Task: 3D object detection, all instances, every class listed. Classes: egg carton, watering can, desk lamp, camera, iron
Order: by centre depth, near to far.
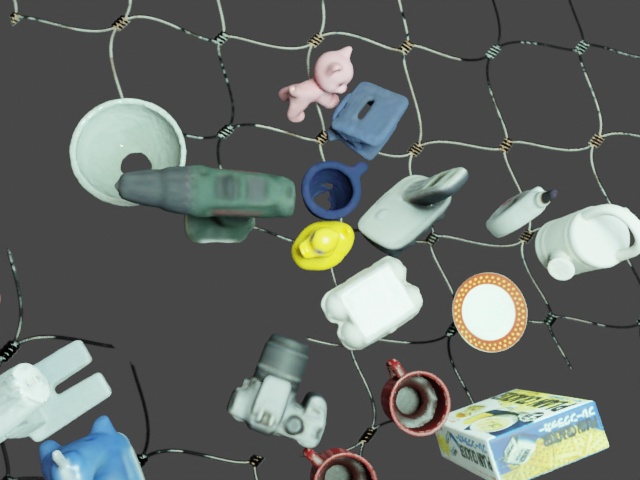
[{"bbox_3d":[-0.399,0.216,0.723,0.203,0.213,0.118,-34,86,-13],"label":"desk lamp"},{"bbox_3d":[-0.286,0.373,0.749,0.119,0.141,0.258,-24,84,-12],"label":"iron"},{"bbox_3d":[-0.049,0.216,0.836,0.143,0.100,0.137,21,77,-4],"label":"camera"},{"bbox_3d":[0.082,0.100,0.894,0.150,0.069,0.107,-32,86,-13],"label":"egg carton"},{"bbox_3d":[0.429,0.003,0.902,0.101,0.194,0.173,33,77,-1],"label":"watering can"}]

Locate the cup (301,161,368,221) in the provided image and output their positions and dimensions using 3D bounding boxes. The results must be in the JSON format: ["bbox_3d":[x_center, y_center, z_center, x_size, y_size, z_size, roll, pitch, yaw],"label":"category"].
[{"bbox_3d":[0.021,-0.077,0.904,0.118,0.095,0.091,-39,87,-13],"label":"cup"}]

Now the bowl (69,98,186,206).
[{"bbox_3d":[-0.287,-0.125,0.875,0.167,0.074,0.167,2,79,-9],"label":"bowl"}]

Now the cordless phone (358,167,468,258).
[{"bbox_3d":[0.144,-0.051,0.872,0.094,0.185,0.148,44,77,1],"label":"cordless phone"}]

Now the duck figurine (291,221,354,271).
[{"bbox_3d":[0.008,0.003,0.892,0.105,0.086,0.077,-24,84,-12],"label":"duck figurine"}]

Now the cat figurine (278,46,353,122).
[{"bbox_3d":[0.000,-0.256,0.922,0.128,0.117,0.067,-27,84,-12],"label":"cat figurine"}]

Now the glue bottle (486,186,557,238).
[{"bbox_3d":[0.327,-0.053,0.907,0.037,0.173,0.078,42,77,1],"label":"glue bottle"}]

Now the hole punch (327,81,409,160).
[{"bbox_3d":[0.076,-0.200,0.937,0.101,0.091,0.109,34,77,-1],"label":"hole punch"}]

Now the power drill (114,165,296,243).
[{"bbox_3d":[-0.154,-0.050,0.813,0.230,0.208,0.075,-1,80,-9],"label":"power drill"}]
